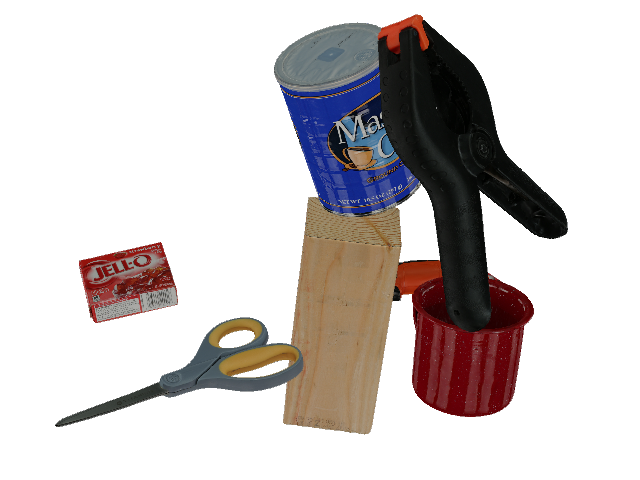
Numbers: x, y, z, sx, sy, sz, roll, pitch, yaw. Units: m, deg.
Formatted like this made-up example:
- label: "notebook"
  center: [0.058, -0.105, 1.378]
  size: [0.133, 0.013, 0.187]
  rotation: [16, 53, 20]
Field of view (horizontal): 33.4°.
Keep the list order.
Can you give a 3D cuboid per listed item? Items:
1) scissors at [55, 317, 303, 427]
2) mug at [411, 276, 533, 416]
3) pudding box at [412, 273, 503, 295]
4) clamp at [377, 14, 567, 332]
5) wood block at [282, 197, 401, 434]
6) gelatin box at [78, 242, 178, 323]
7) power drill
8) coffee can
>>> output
- label: "scissors"
  center: [-0.115, 0.103, 0.865]
  size: [0.201, 0.016, 0.096]
  rotation: [-8, 32, -13]
- label: "mug"
  center: [0.108, 0.079, 0.842]
  size: [0.093, 0.081, 0.117]
  rotation: [-12, 28, -29]
- label: "pudding box"
  center: [0.200, 0.077, 1.532]
  size: [0.113, 0.039, 0.090]
  rotation: [-15, 23, -17]
- label: "clamp"
  center: [0.075, -0.038, 0.593]
  size: [0.039, 0.171, 0.120]
  rotation: [-20, 24, 41]
- label: "wood block"
  center: [0.019, 0.073, 1.033]
  size: [0.090, 0.206, 0.091]
  rotation: [7, 26, -1]
- label: "gelatin box"
  center: [-0.197, 0.042, 1.091]
  size: [0.089, 0.030, 0.073]
  rotation: [-12, 41, -13]
- label: "power drill"
  center: [0.097, 0.060, 1.221]
  size: [0.187, 0.057, 0.184]
  rotation: [-1, 28, -1]
- label: "coffee can"
  center: [0.028, -0.107, 0.949]
  size: [0.103, 0.140, 0.103]
  rotation: [-13, 36, 9]
